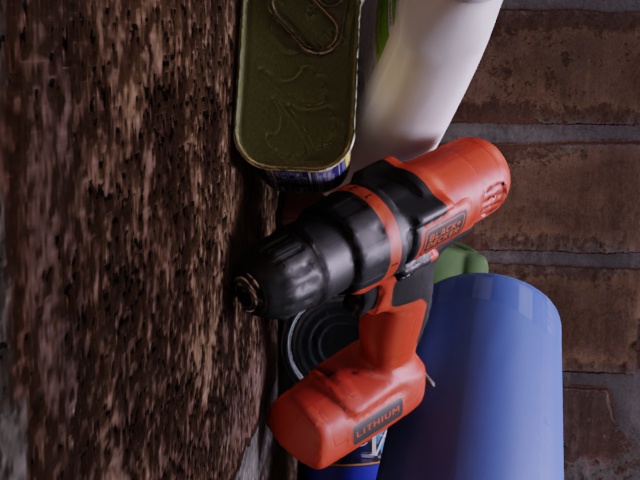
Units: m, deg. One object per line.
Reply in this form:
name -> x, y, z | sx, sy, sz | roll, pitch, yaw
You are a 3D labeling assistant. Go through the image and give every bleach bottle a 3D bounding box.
bleach bottle -> 0.053, -0.106, 0.573 | 0.251, 0.068, 0.102 | 121, -29, -68

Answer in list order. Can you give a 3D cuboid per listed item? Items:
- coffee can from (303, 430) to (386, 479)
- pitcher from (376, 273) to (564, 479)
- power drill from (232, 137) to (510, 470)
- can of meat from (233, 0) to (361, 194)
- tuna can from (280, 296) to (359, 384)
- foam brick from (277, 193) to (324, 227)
coffee can -> 0.038, 0.167, 0.909 | 0.103, 0.103, 0.140 | 82, 10, -62
pitcher -> 0.108, 0.151, 0.721 | 0.149, 0.145, 0.242 | 99, 4, -51
power drill -> 0.020, 0.043, 0.593 | 0.184, 0.057, 0.188 | -25, 144, -35
can of meat -> -0.009, -0.078, 0.542 | 0.084, 0.057, 0.102 | 71, 21, -83
tuna can -> 0.016, 0.068, 0.717 | 0.033, 0.086, 0.086 | -59, 150, -77
foam brick -> 0.002, -0.020, 0.719 | 0.078, 0.051, 0.053 | -84, 173, -46
